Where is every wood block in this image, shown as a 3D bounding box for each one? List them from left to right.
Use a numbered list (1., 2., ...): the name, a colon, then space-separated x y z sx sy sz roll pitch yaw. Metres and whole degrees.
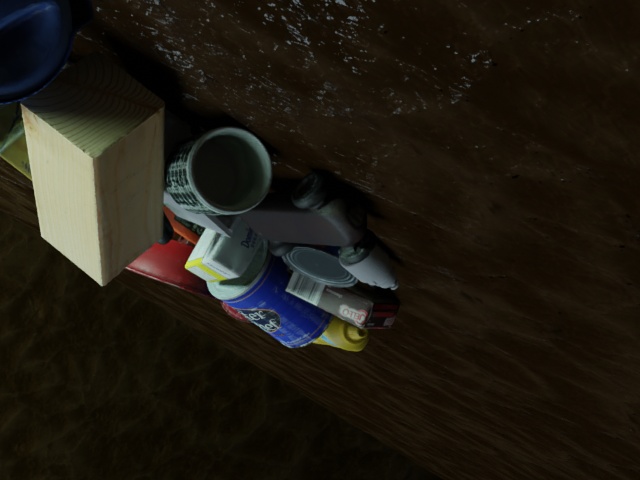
1. wood block: -0.205 -0.061 0.992 0.091 0.090 0.206 38 149 16

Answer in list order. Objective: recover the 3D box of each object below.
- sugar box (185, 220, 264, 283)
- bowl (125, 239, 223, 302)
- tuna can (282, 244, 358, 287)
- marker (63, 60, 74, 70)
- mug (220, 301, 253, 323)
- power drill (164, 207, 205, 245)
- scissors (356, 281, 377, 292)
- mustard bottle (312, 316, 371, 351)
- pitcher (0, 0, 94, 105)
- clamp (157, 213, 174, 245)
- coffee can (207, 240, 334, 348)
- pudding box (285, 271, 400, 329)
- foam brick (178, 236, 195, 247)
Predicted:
1. sugar box: -0.103 -0.001 1.233 0.048 0.093 0.176 32 168 -14
2. bowl: -0.185 0.032 1.396 0.162 0.055 0.162 20 177 1
3. tuna can: 0.005 0.016 1.135 0.086 0.033 0.086 17 156 8
4. marker: -0.301 -0.198 1.083 0.121 0.020 0.020 30 168 5
5. mug: -0.080 0.072 1.473 0.117 0.093 0.082 45 162 -4
6. power drill: -0.221 -0.055 1.388 0.184 0.057 0.188 34 171 -33
7. scissors: -0.008 0.001 1.199 0.096 0.016 0.201 16 161 49
8. mustard bottle: 0.018 0.121 1.517 0.096 0.058 0.192 35 168 -20
9. pitcher: -0.303 -0.174 0.912 0.149 0.145 0.243 35 170 -19
10. clamp: -0.222 -0.082 1.204 0.210 0.036 0.164 46 -170 -13
11. coffee can: -0.060 0.061 1.356 0.103 0.102 0.140 16 162 50
12. pudding box: 0.028 0.069 1.274 0.114 0.039 0.089 27 -174 25
13. foam brick: -0.164 0.004 1.494 0.053 0.051 0.078 34 168 -15
